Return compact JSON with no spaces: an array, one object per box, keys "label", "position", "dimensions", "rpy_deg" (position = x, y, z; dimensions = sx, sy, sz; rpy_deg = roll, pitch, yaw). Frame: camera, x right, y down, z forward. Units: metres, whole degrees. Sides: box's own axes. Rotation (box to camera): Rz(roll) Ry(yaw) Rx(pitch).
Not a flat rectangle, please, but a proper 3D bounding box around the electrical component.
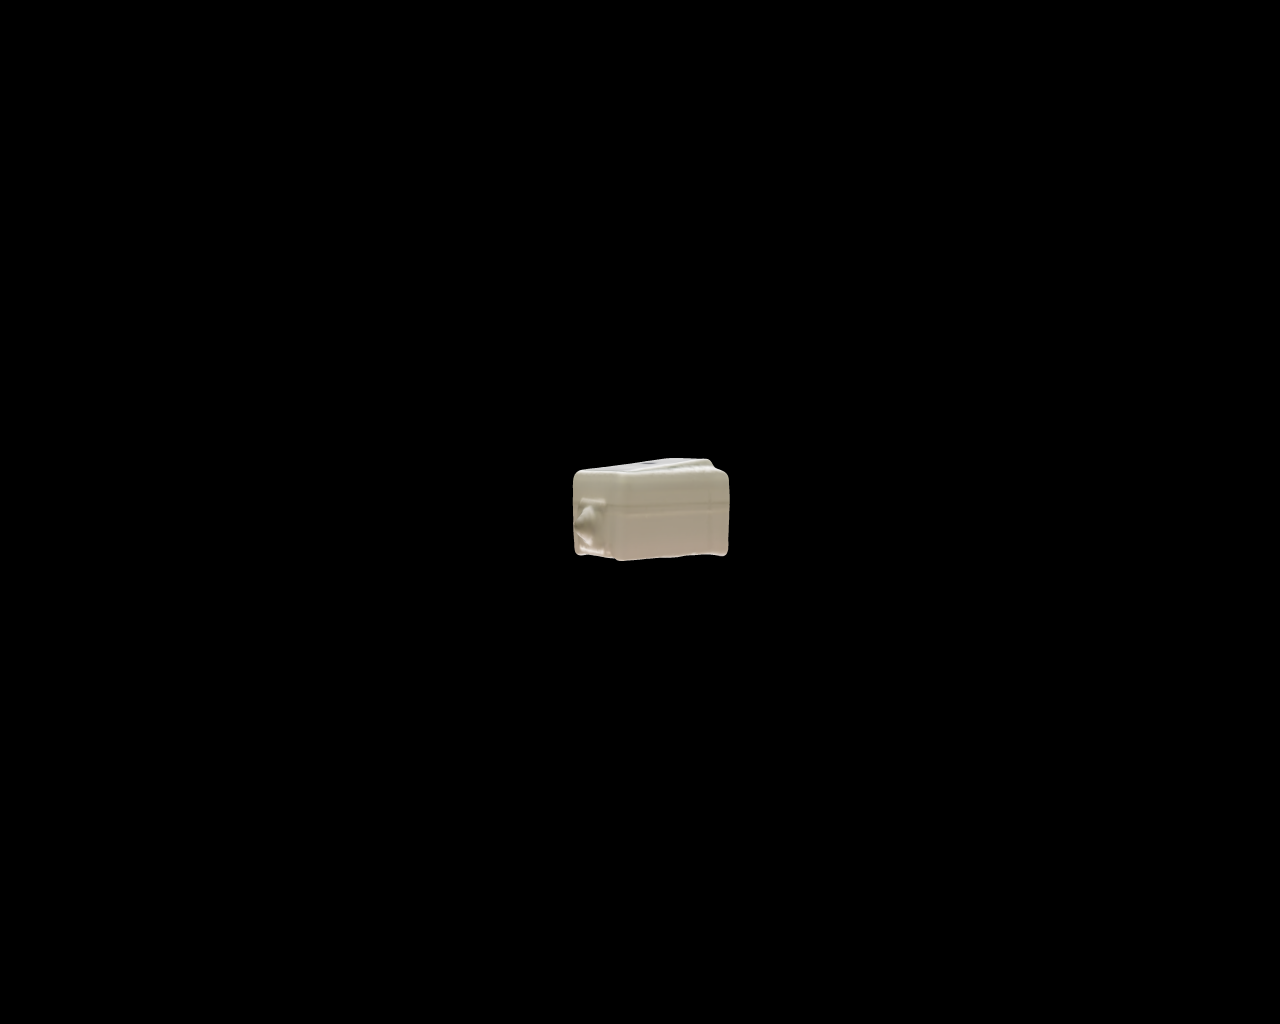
[{"label":"electrical component","position":[0.001,-0.003,0.650],"dimensions":[0.096,0.061,0.061],"rpy_deg":[-2,4,-31]}]
